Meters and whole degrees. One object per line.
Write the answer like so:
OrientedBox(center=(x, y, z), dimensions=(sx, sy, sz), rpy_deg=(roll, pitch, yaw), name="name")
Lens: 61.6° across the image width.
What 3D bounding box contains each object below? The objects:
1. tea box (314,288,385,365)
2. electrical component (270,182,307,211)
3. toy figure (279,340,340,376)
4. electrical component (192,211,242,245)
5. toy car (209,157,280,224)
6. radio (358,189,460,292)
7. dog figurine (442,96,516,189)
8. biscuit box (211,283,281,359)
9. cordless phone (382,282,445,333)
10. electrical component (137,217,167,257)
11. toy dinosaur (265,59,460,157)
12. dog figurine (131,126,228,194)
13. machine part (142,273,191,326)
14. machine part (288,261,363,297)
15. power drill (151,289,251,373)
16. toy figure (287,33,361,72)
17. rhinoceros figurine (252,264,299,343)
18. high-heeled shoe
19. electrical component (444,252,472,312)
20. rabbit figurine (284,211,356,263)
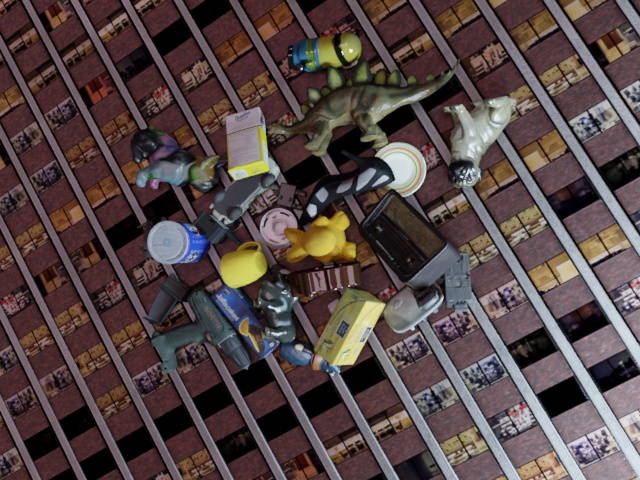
OrientedBox(center=(0.069, 0.202, 1.248), dimensions=(0.068, 0.098, 0.169), rpy_deg=(32, 100, 35), name="tea box")
OrientedBox(center=(-0.082, -0.108, 1.333), dimensions=(0.094, 0.021, 0.063), rpy_deg=(15, 92, 10), name="electrical component")
OrientedBox(center=(-0.022, 0.280, 1.294), dimensions=(0.155, 0.064, 0.058), rpy_deg=(15, 77, 12), name="toy figure")
OrientedBox(center=(-0.253, -0.018, 1.341), dimensions=(0.119, 0.075, 0.048), rpy_deg=(44, 97, 6), name="electrical component")
OrientedBox(center=(-0.187, -0.125, 1.332), dimensions=(0.202, 0.056, 0.073), rpy_deg=(-45, 83, 0), name="toy car")
OrientedBox(center=(0.190, 0.001, 1.194), dimensions=(0.131, 0.073, 0.230), rpy_deg=(-46, 43, 9), name="radio")
OrientedBox(center=(0.368, -0.221, 1.219), dimensions=(0.172, 0.121, 0.190), rpy_deg=(-9, 102, 14), name="dog figurine")
OrientedBox(center=(-0.180, 0.194, 1.328), dimensions=(0.063, 0.059, 0.203), rpy_deg=(-42, 82, 8), name="biscuit box")
OrientedBox(center=(0.210, 0.152, 1.189), dimensions=(0.146, 0.184, 0.089), rpy_deg=(-39, 87, 8), name="cordless phone")
OrientedBox(center=(-0.432, -0.006, 1.392), dimensions=(0.078, 0.045, 0.102), rpy_deg=(-7, 90, -17), name="electrical component")
OrientedBox(center=(0.100, -0.317, 1.263), dimensions=(0.472, 0.105, 0.198), rpy_deg=(-8, 84, 6), name="toy dinosaur")
OrientedBox(center=(-0.346, -0.203, 1.348), dimensions=(0.219, 0.108, 0.191), rpy_deg=(-10, 84, 6), name="dog figurine")
OrientedBox(center=(-0.395, 0.161, 1.383), dimensions=(0.084, 0.039, 0.139), rpy_deg=(36, 94, 5), name="machine part")
OrientedBox(center=(0.015, 0.088, 1.239), dimensions=(0.179, 0.179, 0.056), rpy_deg=(-10, 91, 11), name="machine part")
OrientedBox(center=(-0.306, 0.255, 1.342), dimensions=(0.207, 0.086, 0.232), rpy_deg=(-29, 82, 13), name="power drill")
OrientedBox(center=(0.010, -0.447, 1.287), dimensions=(0.180, 0.089, 0.082), rpy_deg=(0, 94, 9), name="toy figure")
OrientedBox(center=(-0.101, 0.150, 1.280), dimensions=(0.112, 0.073, 0.190), rpy_deg=(-3, 71, -16), name="rhinoceros figurine")
OrientedBox(center=(0.061, -0.103, 1.282), dimensions=(0.145, 0.086, 0.248), rpy_deg=(32, 115, -7), name="high-heeled shoe")
OrientedBox(center=(0.308, 0.093, 1.206), dimensions=(0.058, 0.115, 0.134), rpy_deg=(-5, 88, 15), name="electrical component")
OrientedBox(center=(-0.003, -0.004, 1.241), dimensions=(0.162, 0.173, 0.121), rpy_deg=(-4, 92, 7), name="rabbit figurine")
